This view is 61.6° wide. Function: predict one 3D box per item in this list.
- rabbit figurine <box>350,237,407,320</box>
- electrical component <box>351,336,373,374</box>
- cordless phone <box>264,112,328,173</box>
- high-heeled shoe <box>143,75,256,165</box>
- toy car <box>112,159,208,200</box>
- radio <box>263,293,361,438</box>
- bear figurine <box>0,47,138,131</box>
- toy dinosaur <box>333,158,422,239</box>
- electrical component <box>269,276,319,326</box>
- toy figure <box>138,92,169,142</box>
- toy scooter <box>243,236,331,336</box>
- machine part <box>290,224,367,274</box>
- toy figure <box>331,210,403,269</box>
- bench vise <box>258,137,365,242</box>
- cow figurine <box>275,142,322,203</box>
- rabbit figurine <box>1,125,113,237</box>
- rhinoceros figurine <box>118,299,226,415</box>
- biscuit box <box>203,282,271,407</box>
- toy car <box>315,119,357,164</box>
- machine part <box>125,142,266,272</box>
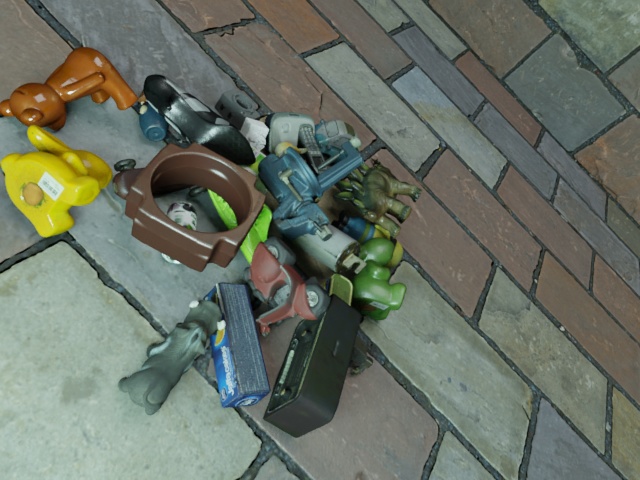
[{"bbox_3d":[0.104,0.069,1.168,0.159,0.121,0.170,15,61,-4],"label":"rabbit figurine"},{"bbox_3d":[0.057,0.216,1.060,0.102,0.045,0.078,40,11,-12],"label":"electrical component"},{"bbox_3d":[-0.055,-0.211,1.286,0.146,0.089,0.184,-9,68,-46],"label":"cordless phone"},{"bbox_3d":[-0.242,-0.238,1.082,0.248,0.086,0.145,34,13,-40],"label":"high-heeled shoe"},{"bbox_3d":[-0.295,-0.112,1.008,0.202,0.053,0.089,-22,88,-51],"label":"toy car"},{"bbox_3d":[-0.011,0.215,0.927,0.073,0.131,0.230,37,41,-12],"label":"radio"},{"bbox_3d":[-0.448,-0.247,0.956,0.196,0.120,0.131,-57,147,-25],"label":"bear figurine"},{"bbox_3d":[0.143,-0.126,1.320,0.199,0.105,0.471,31,21,4],"label":"toy dinosaur"},{"bbox_3d":[-0.048,0.105,1.019,0.119,0.047,0.075,-24,75,-20],"label":"electrical component"},{"bbox_3d":[-0.341,-0.268,1.094,0.058,0.064,0.154,-12,55,-6],"label":"toy figure"},{"bbox_3d":[-0.079,0.090,0.949,0.184,0.135,0.075,49,7,27],"label":"toy scooter"},{"bbox_3d":[-0.002,-0.003,1.106,0.243,0.079,0.079,32,30,32],"label":"machine part"},{"bbox_3d":[0.111,0.004,1.254,0.180,0.082,0.089,31,38,-21],"label":"toy figure"},{"bbox_3d":[-0.004,-0.115,1.068,0.224,0.240,0.128,50,-8,33],"label":"bench vise"},{"bbox_3d":[-0.050,-0.150,1.196,0.068,0.098,0.167,-18,84,-29],"label":"cow figurine"},{"bbox_3d":[-0.417,-0.101,0.868,0.162,0.122,0.173,36,26,1],"label":"rabbit figurine"},{"bbox_3d":[-0.217,0.166,0.801,0.073,0.112,0.190,40,48,-5],"label":"rhinoceros figurine"},{"bbox_3d":[-0.143,0.173,0.901,0.063,0.059,0.203,9,52,-38],"label":"biscuit box"},{"bbox_3d":[0.044,-0.255,1.394,0.161,0.103,0.109,13,51,-32],"label":"toy car"},{"bbox_3d":[-0.211,-0.058,0.922,0.201,0.087,0.201,29,45,-6],"label":"machine part"}]
